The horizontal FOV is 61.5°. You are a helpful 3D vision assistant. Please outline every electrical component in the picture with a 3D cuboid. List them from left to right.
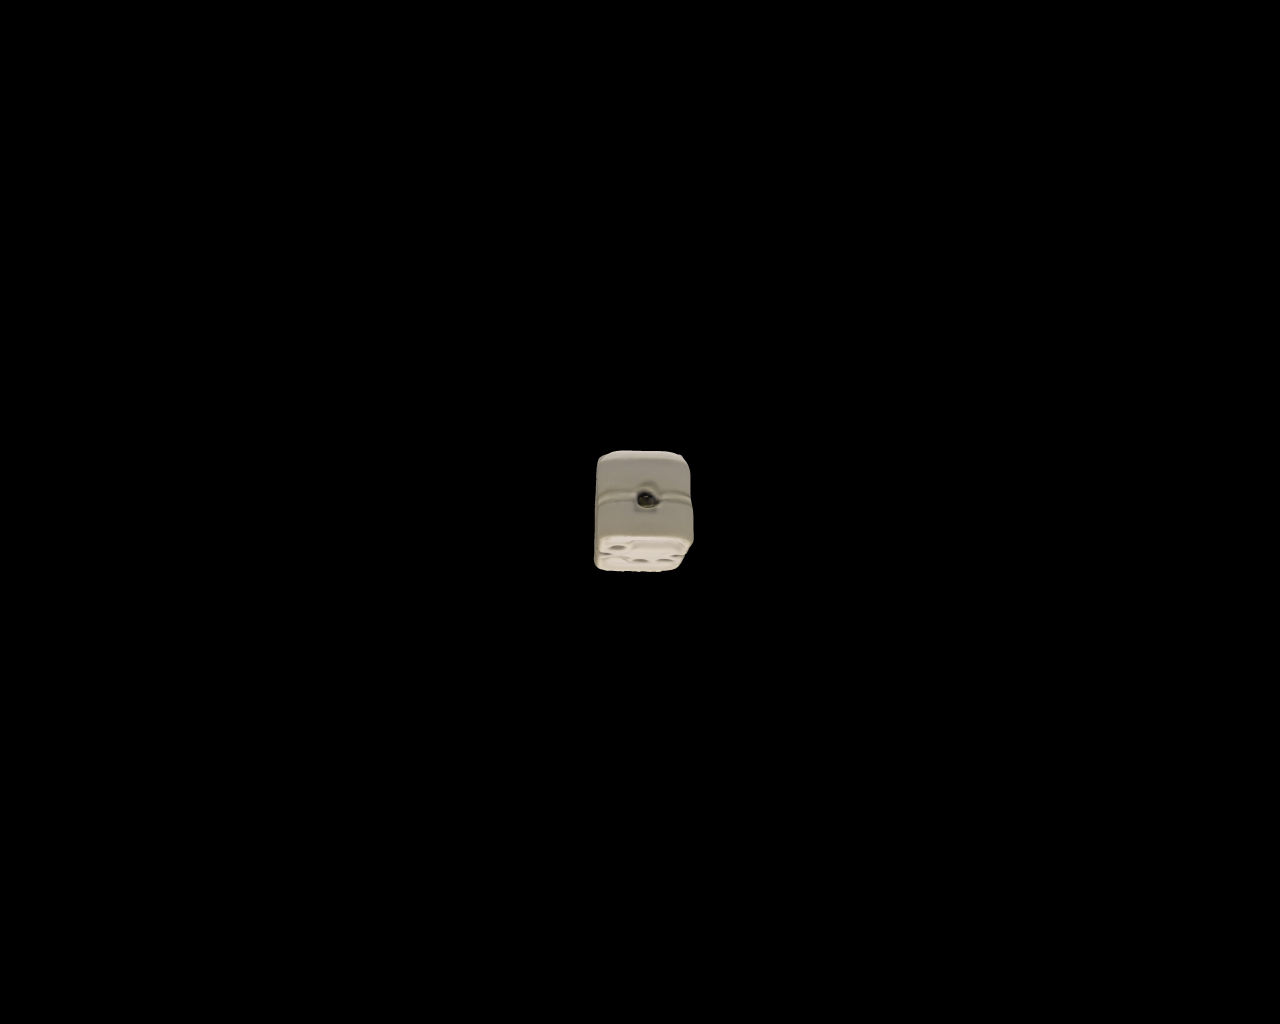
[{"bbox_3d":[0.001,-0.003,0.650,0.054,0.059,0.095,1,-15,-3],"label":"electrical component"}]
